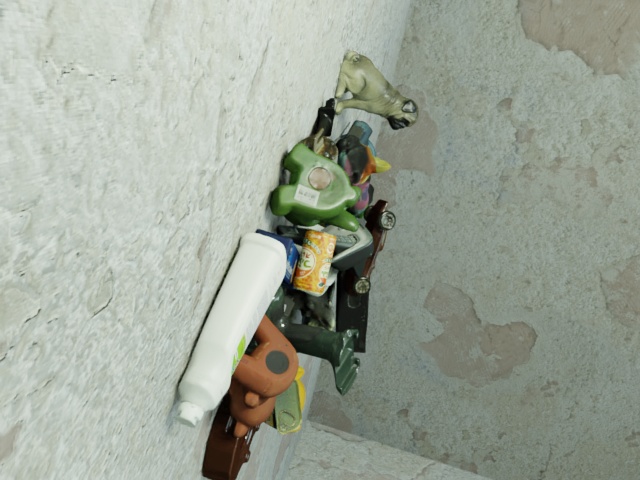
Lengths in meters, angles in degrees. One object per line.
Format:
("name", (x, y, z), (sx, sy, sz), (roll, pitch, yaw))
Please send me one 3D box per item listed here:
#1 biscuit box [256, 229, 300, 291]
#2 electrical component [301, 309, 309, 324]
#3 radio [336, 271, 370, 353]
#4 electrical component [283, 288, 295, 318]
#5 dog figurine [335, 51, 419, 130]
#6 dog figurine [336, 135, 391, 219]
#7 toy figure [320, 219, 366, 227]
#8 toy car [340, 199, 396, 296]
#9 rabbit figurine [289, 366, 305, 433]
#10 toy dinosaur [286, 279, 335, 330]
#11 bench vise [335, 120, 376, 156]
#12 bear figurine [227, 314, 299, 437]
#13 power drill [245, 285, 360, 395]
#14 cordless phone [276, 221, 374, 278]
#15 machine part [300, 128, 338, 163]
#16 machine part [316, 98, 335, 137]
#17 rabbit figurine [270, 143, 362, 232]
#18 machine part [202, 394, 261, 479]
("biscuit box", (-0.071, 0.038, 0.905), (0.202, 0.059, 0.063), (73, 33, -77))
("electrical component", (-0.049, 0.195, 1.456), (0.134, 0.058, 0.114), (-62, 164, -63))
("radio", (0.073, 0.133, 1.217), (0.131, 0.073, 0.229), (-87, 177, -74))
("electrical component", (-0.087, 0.140, 1.100), (0.078, 0.045, 0.102), (-44, -171, 35))
("dog figurine", (0.140, -0.340, 1.218), (0.172, 0.191, 0.121), (77, 29, -73))
("dog figurine", (0.069, -0.116, 1.069), (0.191, 0.108, 0.219), (69, -12, -17))
("toy figure", (0.039, -0.024, 1.307), (0.180, 0.082, 0.089), (-12, -92, 54))
("toy car", (0.099, 0.018, 1.076), (0.202, 0.053, 0.089), (-69, -163, 4))
("rabbit figurine", (-0.095, 0.332, 1.150), (0.162, 0.122, 0.173), (-62, 150, 0))
("toy dinosaur", (-0.014, 0.094, 1.311), (0.405, 0.131, 0.192), (-74, 177, -67))
("bench vise", (0.061, -0.165, 1.298), (0.240, 0.129, 0.223), (48, 60, -77))
("bear figurine", (-0.110, 0.212, 0.833), (0.120, 0.132, 0.195), (-50, 178, -41))
("power drill", (-0.038, 0.182, 0.898), (0.086, 0.208, 0.231), (-40, 139, -44))
("cordless phone", (-0.002, -0.004, 1.020), (0.147, 0.184, 0.088), (-123, -131, -65))
("machine part", (-0.010, -0.110, 1.002), (0.243, 0.079, 0.079), (96, 12, -57))
("machine part", (0.003, -0.210, 1.051), (0.084, 0.039, 0.139), (110, -2, -57))
("rabbit figurine", (-0.006, -0.074, 0.915), (0.170, 0.159, 0.121), (133, -35, -72))
("machine part", (-0.151, 0.343, 0.964), (0.179, 0.056, 0.179), (14, 91, -82))
